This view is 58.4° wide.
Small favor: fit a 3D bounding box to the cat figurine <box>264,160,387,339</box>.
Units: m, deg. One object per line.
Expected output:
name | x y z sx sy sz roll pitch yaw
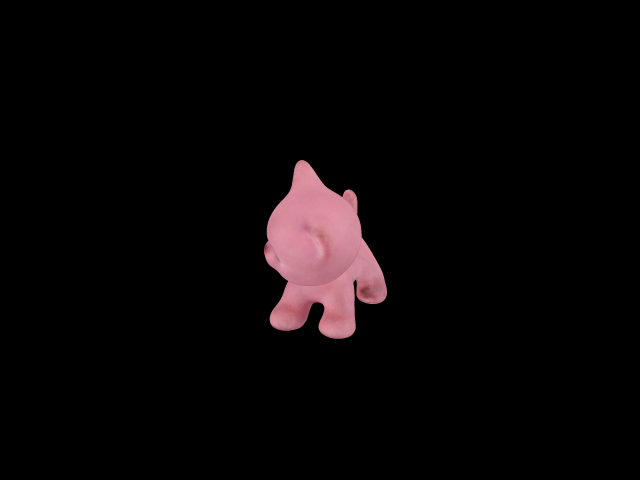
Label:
cat figurine | 0.004 0.001 0.400 0.067 0.118 0.128 7 19 21
